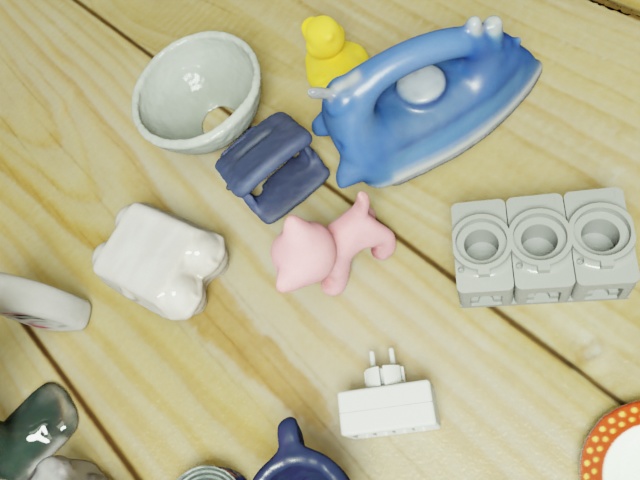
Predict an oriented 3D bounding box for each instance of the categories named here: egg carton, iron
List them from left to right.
[{"bbox_3d":[-0.178,0.022,0.634,0.150,0.069,0.107,21,75,24],"label":"egg carton"},{"bbox_3d":[0.110,-0.161,0.584,0.258,0.142,0.118,-27,62,5],"label":"iron"}]

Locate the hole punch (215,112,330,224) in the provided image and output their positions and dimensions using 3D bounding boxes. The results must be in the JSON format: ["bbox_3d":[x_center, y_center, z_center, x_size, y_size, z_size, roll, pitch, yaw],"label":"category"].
[{"bbox_3d":[-0.062,-0.089,0.634,0.108,0.091,0.101,-40,62,-2],"label":"hole punch"}]

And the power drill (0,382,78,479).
[{"bbox_3d":[-0.337,0.169,0.541,0.230,0.209,0.075,-46,62,-6],"label":"power drill"}]

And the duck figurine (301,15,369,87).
[{"bbox_3d":[0.014,-0.220,0.670,0.077,0.086,0.104,-37,62,-1],"label":"duck figurine"}]

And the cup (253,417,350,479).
[{"bbox_3d":[-0.009,0.214,0.486,0.091,0.095,0.117,-17,64,10],"label":"cup"}]

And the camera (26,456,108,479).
[{"bbox_3d":[-0.237,0.292,0.519,0.142,0.101,0.137,30,79,26],"label":"camera"}]

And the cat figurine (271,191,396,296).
[{"bbox_3d":[0.005,0.002,0.560,0.128,0.118,0.067,-40,62,-2],"label":"cat figurine"}]

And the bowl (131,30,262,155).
[{"bbox_3d":[-0.140,-0.167,0.701,0.167,0.075,0.167,-6,66,14],"label":"bowl"}]

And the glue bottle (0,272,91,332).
[{"bbox_3d":[-0.325,0.059,0.605,0.078,0.173,0.037,-5,66,15],"label":"glue bottle"}]
